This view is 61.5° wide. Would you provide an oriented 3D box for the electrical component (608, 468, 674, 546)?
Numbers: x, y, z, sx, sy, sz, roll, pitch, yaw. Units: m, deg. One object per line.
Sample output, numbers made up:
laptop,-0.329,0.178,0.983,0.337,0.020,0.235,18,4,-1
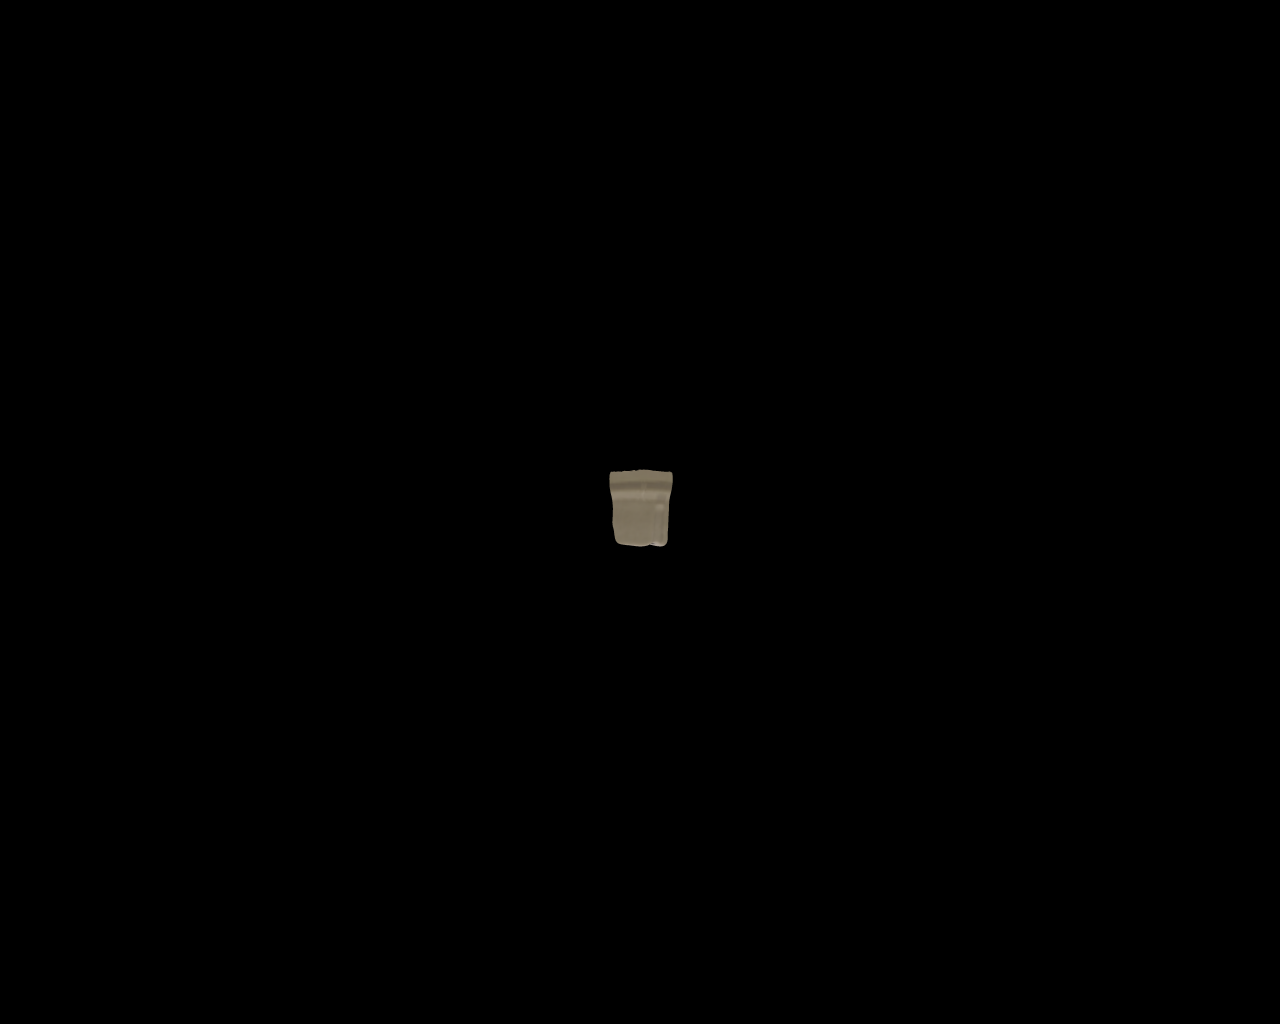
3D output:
electrical component,0.001,-0.003,0.650,0.040,0.046,0.040,0,-2,0
